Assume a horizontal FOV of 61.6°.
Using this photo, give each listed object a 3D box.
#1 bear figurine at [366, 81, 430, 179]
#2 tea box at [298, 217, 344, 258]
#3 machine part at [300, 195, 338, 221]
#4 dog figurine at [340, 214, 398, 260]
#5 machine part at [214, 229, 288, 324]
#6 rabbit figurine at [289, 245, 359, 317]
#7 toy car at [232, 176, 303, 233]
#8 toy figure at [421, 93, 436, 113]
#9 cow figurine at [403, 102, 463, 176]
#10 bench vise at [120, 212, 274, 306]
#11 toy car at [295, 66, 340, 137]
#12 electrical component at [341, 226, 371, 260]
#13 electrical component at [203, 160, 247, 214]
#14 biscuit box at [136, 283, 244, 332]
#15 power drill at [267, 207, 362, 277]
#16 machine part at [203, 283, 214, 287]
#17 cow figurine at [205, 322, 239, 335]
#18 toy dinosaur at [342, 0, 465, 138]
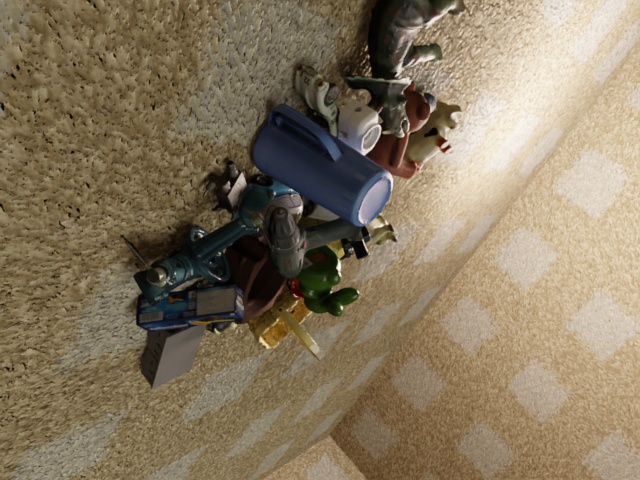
[{"bbox_3d":[0.184,-0.238,1.167,0.132,0.120,0.195,0,139,-42],"label":"bear figurine"},{"bbox_3d":[-0.003,-0.004,1.325,0.068,0.098,0.169,-43,154,-9],"label":"tea box"},{"bbox_3d":[0.036,-0.078,1.235,0.243,0.079,0.079,9,123,-39],"label":"machine part"},{"bbox_3d":[0.111,-0.005,1.538,0.190,0.121,0.172,-32,153,2],"label":"dog figurine"},{"bbox_3d":[-0.140,0.066,1.172,0.201,0.087,0.200,-27,142,-63],"label":"machine part"},{"bbox_3d":[0.009,0.101,1.204,0.121,0.159,0.170,-42,146,-33],"label":"rabbit figurine"},{"bbox_3d":[-0.090,-0.064,1.082,0.161,0.103,0.109,-12,140,-49],"label":"toy car"},{"bbox_3d":[0.209,-0.305,1.254,0.154,0.058,0.064,-27,112,-34],"label":"toy figure"},{"bbox_3d":[0.278,-0.271,1.366,0.195,0.127,0.085,-37,158,16],"label":"cow figurine"},{"bbox_3d":[-0.210,0.021,0.969,0.241,0.129,0.223,-32,166,10],"label":"bench vise"},{"bbox_3d":[0.005,-0.243,0.987,0.056,0.074,0.201,-46,157,-4],"label":"toy car"},{"bbox_3d":[0.088,-0.005,1.330,0.075,0.119,0.047,-26,163,0],"label":"electrical component"},{"bbox_3d":[-0.173,-0.090,0.980,0.102,0.045,0.078,74,34,-66],"label":"electrical component"},{"bbox_3d":[-0.252,0.133,1.047,0.203,0.059,0.062,-8,157,7],"label":"biscuit box"},{"bbox_3d":[-0.007,-0.018,1.048,0.207,0.086,0.231,-28,156,-24],"label":"power drill"},{"bbox_3d":[-0.242,0.109,1.185,0.139,0.039,0.084,-28,158,-40],"label":"machine part"},{"bbox_3d":[-0.205,0.163,1.257,0.167,0.098,0.068,-18,137,-47],"label":"cow figurine"},{"bbox_3d":[0.148,-0.387,0.959,0.192,0.131,0.404,-30,145,-34],"label":"toy dinosaur"}]
